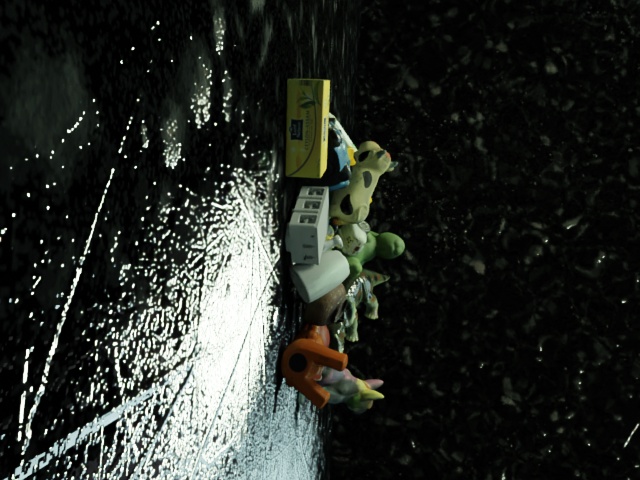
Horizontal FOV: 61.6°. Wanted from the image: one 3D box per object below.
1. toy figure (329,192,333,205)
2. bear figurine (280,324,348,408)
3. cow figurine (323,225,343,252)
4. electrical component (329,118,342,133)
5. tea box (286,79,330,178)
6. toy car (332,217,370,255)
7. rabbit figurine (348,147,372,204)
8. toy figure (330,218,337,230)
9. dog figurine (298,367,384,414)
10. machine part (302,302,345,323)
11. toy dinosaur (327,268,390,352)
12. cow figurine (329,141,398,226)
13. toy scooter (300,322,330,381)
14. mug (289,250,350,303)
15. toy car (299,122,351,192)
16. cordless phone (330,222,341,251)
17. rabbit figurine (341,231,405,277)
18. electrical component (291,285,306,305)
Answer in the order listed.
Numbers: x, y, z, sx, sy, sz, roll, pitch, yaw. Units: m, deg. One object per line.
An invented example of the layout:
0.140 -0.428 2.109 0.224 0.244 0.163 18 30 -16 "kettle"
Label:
0.010 -0.122 1.226 0.082 0.089 0.180 89 8 -66 "toy figure"
-0.012 0.247 1.104 0.120 0.132 0.196 -62 169 0 "bear figurine"
-0.010 0.047 1.183 0.068 0.098 0.167 56 -26 35 "cow figurine"
0.016 -0.243 1.310 0.047 0.075 0.119 86 7 -49 "electrical component"
-0.021 -0.203 0.970 0.098 0.068 0.169 -71 165 -71 "tea box"
0.063 -0.053 1.242 0.073 0.056 0.202 -55 -144 37 "toy car"
0.049 -0.158 1.360 0.173 0.122 0.162 -5 107 -45 "rabbit figurine"
0.025 -0.005 1.432 0.058 0.064 0.154 54 -36 21 "toy figure"
0.057 0.357 1.388 0.108 0.219 0.191 -77 170 -76 "dog figurine"
0.003 0.146 1.262 0.138 0.039 0.084 39 31 -25 "machine part"
0.087 0.151 1.474 0.405 0.131 0.191 -50 147 -43 "toy dinosaur"
0.087 -0.126 1.159 0.085 0.127 0.195 36 65 -47 "cow figurine"
-0.024 0.278 1.253 0.135 0.075 0.183 -38 136 -81 "toy scooter"
-0.002 0.062 1.075 0.110 0.107 0.080 47 -24 52 "mug"
0.003 -0.181 1.099 0.103 0.109 0.161 -92 170 -46 "toy car"
-0.003 -0.005 1.323 0.184 0.089 0.146 -97 -174 -51 "cordless phone"
0.124 0.025 1.356 0.159 0.170 0.121 -130 -142 -85 "rabbit figurine"
-0.025 0.101 1.145 0.078 0.045 0.102 -56 162 -27 "electrical component"
